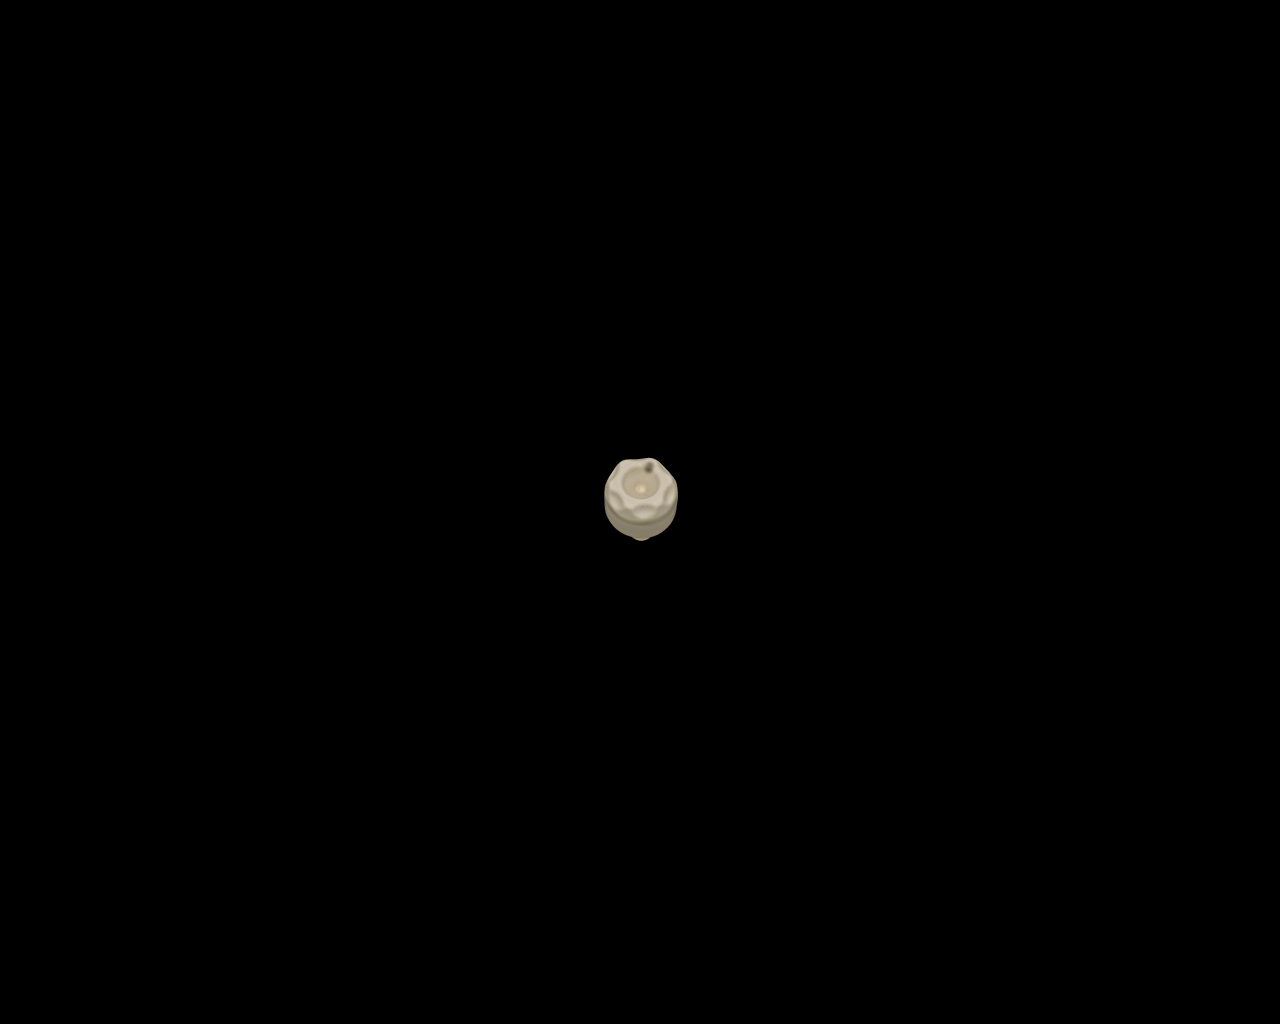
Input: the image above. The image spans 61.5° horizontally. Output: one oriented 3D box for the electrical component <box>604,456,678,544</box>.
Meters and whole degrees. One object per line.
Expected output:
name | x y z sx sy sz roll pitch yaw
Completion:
electrical component | 0.001 -0.003 0.650 0.043 0.043 0.062 0 -30 0
